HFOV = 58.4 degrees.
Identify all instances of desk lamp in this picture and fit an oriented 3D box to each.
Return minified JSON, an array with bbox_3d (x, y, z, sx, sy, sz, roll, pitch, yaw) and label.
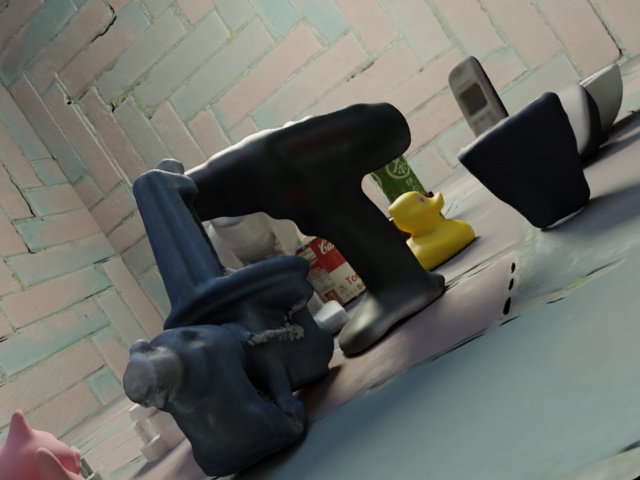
[{"bbox_3d":[-0.064,0.029,0.713,0.118,0.213,0.203,-34,0,-5],"label":"desk lamp"}]

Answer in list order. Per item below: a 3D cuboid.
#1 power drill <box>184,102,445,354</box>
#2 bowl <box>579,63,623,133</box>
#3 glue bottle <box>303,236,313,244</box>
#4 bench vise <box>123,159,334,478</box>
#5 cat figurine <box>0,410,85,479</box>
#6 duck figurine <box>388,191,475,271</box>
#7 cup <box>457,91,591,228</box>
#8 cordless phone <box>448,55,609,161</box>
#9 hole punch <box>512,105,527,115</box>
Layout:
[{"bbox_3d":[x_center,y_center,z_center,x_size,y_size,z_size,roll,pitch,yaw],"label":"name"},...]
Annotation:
[{"bbox_3d":[0.003,-0.012,0.504,0.230,0.208,0.075,-34,1,-12],"label":"power drill"},{"bbox_3d":[0.345,-0.162,0.786,0.167,0.075,0.167,-34,0,1],"label":"bowl"},{"bbox_3d":[0.009,0.003,0.936,0.078,0.173,0.037,-34,1,13],"label":"glue bottle"},{"bbox_3d":[-0.072,0.032,0.406,0.121,0.220,0.207,-34,0,1],"label":"bench vise"},{"bbox_3d":[-0.210,0.186,0.439,0.067,0.118,0.127,-34,1,-38],"label":"cat figurine"},{"bbox_3d":[0.110,-0.011,0.648,0.104,0.086,0.077,-34,0,1],"label":"duck figurine"},{"bbox_3d":[0.180,-0.062,0.485,0.091,0.095,0.118,-34,0,22],"label":"cup"},{"bbox_3d":[0.238,-0.156,0.688,0.094,0.185,0.147,-34,1,-41],"label":"cordless phone"},{"bbox_3d":[0.377,-0.194,0.951,0.101,0.091,0.108,-34,0,-18],"label":"hole punch"}]
